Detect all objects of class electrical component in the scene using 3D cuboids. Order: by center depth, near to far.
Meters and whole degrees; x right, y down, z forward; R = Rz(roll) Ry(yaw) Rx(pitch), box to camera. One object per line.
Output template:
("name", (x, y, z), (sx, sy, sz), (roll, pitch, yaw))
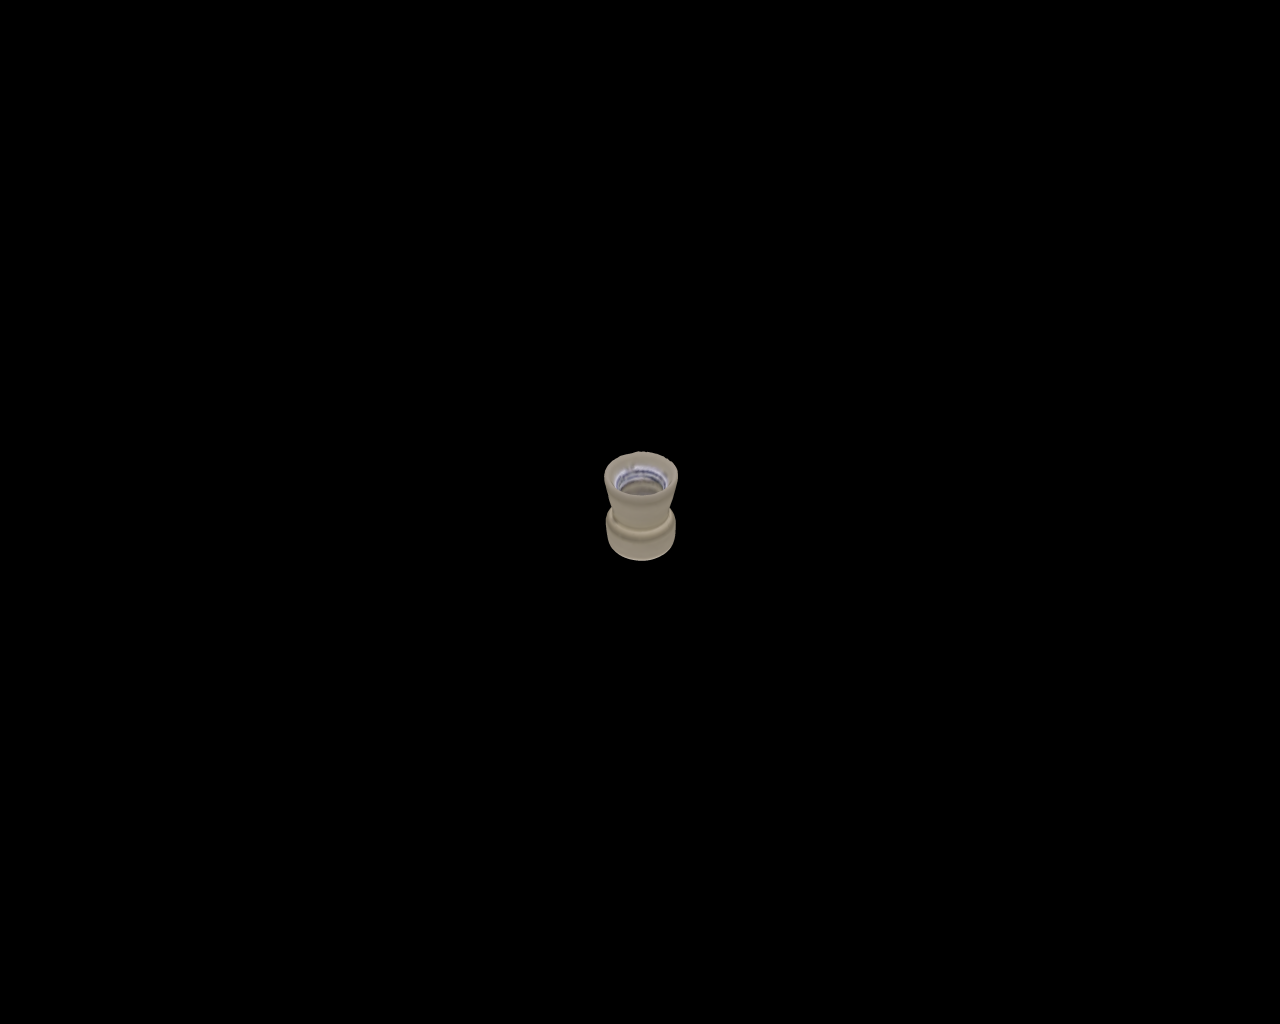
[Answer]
("electrical component", (0.001, -0.003, 0.650), (0.045, 0.055, 0.045), (0, 41, 0))
